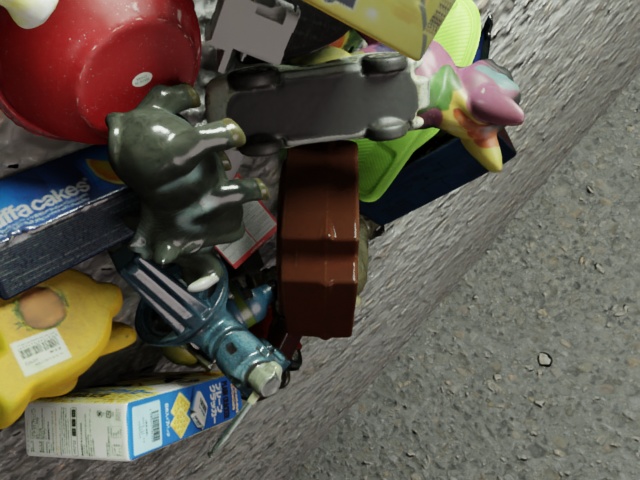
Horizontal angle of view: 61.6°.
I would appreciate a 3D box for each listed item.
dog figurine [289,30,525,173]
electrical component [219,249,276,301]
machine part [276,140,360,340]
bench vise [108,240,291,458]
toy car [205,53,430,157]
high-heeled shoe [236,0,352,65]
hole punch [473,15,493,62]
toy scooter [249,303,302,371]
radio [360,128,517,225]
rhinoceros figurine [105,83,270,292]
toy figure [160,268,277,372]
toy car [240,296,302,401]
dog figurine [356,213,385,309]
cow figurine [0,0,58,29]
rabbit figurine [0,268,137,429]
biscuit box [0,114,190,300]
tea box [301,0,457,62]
[{"bbox_3d":[0.095,-0.143,0.554,0.191,0.219,0.108,-38,154,-24],"label":"dog figurine"},{"bbox_3d":[-0.089,0.017,0.665,0.045,0.102,0.078,-20,170,-32],"label":"electrical component"},{"bbox_3d":[-0.001,-0.002,0.627,0.087,0.201,0.201,2,146,0],"label":"machine part"},{"bbox_3d":[-0.138,0.074,0.562,0.129,0.224,0.240,-39,131,-3],"label":"bench vise"},{"bbox_3d":[0.000,-0.122,0.479,0.202,0.056,0.073,-8,113,-6],"label":"toy car"},{"bbox_3d":[0.027,-0.251,0.487,0.249,0.086,0.145,-30,-158,16],"label":"high-heeled shoe"},{"bbox_3d":[0.193,-0.240,0.774,0.142,0.092,0.116,76,29,-62],"label":"hole punch"},{"bbox_3d":[-0.087,0.131,0.865,0.075,0.135,0.183,-13,153,30],"label":"toy scooter"},{"bbox_3d":[0.146,-0.112,0.764,0.230,0.073,0.131,-29,151,25],"label":"radio"},{"bbox_3d":[-0.102,-0.028,0.417,0.112,0.073,0.190,-41,155,-21],"label":"rhinoceros figurine"},{"bbox_3d":[-0.137,0.100,0.735,0.180,0.082,0.089,-34,130,-11],"label":"toy figure"},{"bbox_3d":[-0.056,0.141,0.760,0.089,0.053,0.202,1,118,-53],"label":"toy car"},{"bbox_3d":[0.056,0.013,0.834,0.190,0.172,0.121,-24,160,-32],"label":"dog figurine"},{"bbox_3d":[-0.177,-0.144,0.251,0.167,0.068,0.098,-48,153,2],"label":"cow figurine"},{"bbox_3d":[-0.258,0.091,0.486,0.173,0.122,0.162,-45,173,38],"label":"rabbit figurine"},{"bbox_3d":[-0.182,-0.034,0.439,0.203,0.059,0.062,-33,155,-34],"label":"biscuit box"},{"bbox_3d":[0.002,-0.194,0.355,0.169,0.098,0.068,16,119,-29],"label":"tea box"}]
